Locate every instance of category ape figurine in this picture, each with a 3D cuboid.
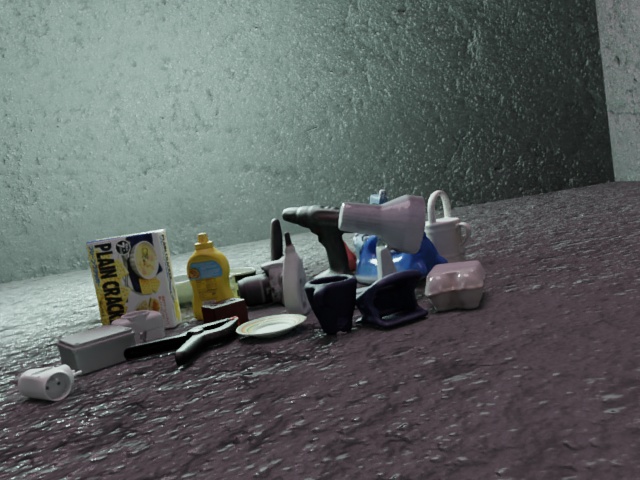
[{"bbox_3d":[0.067,0.045,1.641,0.078,0.092,0.076,-10,6,-6],"label":"ape figurine"}]

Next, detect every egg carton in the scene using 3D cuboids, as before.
[{"bbox_3d":[0.252,0.083,1.060,0.107,0.069,0.150,-7,6,19],"label":"egg carton"}]

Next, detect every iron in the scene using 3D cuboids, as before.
[{"bbox_3d":[0.167,0.031,1.360,0.119,0.141,0.257,-14,7,-42],"label":"iron"}]

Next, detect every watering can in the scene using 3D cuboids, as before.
[{"bbox_3d":[0.307,-0.030,1.484,0.172,0.194,0.101,-7,6,23],"label":"watering can"}]

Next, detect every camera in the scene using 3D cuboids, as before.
[{"bbox_3d":[-0.123,0.101,1.336,0.137,0.101,0.143,-10,6,-11],"label":"camera"}]

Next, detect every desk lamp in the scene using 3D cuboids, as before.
[{"bbox_3d":[0.124,0.019,1.175,0.203,0.213,0.118,-9,6,-3],"label":"desk lamp"}]

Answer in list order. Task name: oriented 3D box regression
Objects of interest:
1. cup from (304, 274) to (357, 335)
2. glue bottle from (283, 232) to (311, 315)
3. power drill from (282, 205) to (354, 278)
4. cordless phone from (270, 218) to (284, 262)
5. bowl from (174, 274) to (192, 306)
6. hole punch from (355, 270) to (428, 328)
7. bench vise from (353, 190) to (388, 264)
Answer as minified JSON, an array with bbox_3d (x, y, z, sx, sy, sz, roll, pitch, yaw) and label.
[{"bbox_3d":[0.021,0.115,0.974,0.091,0.095,0.118,-7,6,19],"label":"cup"},{"bbox_3d":[-0.053,0.068,1.176,0.037,0.173,0.078,-7,6,19],"label":"glue bottle"},{"bbox_3d":[0.014,0.005,1.530,0.229,0.208,0.076,-7,6,22],"label":"power drill"},{"bbox_3d":[-0.122,0.037,1.557,0.094,0.185,0.147,-9,6,-1],"label":"cordless phone"},{"bbox_3d":[-0.345,0.132,1.519,0.167,0.075,0.167,-9,5,1],"label":"bowl"},{"bbox_3d":[0.118,0.099,1.001,0.109,0.091,0.100,-12,6,-29],"label":"hole punch"},{"bbox_3d":[0.139,-0.019,1.518,0.206,0.220,0.122,-4,8,44],"label":"bench vise"}]
